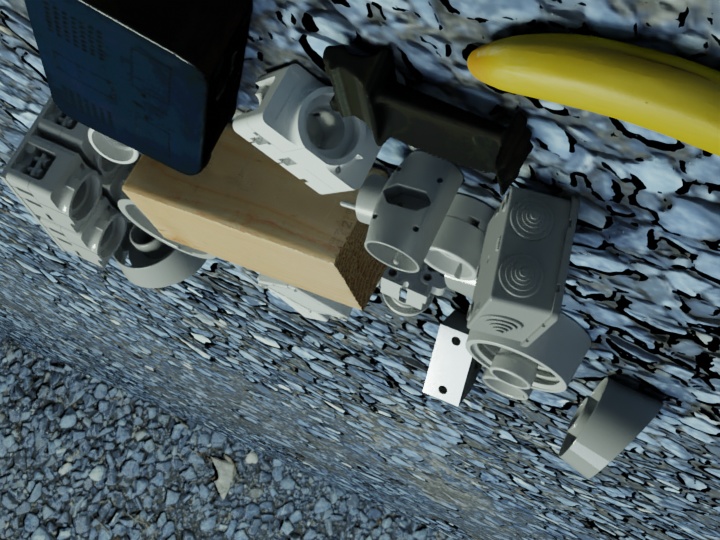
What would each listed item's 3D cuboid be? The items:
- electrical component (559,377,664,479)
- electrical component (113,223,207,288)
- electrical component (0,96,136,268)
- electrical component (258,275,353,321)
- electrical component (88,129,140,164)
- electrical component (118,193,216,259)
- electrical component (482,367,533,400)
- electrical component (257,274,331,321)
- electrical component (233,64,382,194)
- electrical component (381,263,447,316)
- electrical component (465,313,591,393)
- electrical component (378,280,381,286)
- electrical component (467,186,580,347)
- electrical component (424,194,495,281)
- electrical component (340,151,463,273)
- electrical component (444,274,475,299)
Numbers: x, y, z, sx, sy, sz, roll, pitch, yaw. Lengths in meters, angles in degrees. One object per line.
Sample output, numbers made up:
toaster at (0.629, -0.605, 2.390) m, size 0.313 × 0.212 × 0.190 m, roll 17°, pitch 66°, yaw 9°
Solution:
electrical component at (0.235, 0.152, 1.022) m, size 0.064 × 0.099 × 0.099 m, roll 31°, pitch 164°, yaw 7°
electrical component at (-0.219, -0.026, 1.176) m, size 0.099 × 0.099 × 0.064 m, roll 18°, pitch 155°, yaw 28°
electrical component at (-0.266, -0.085, 1.050) m, size 0.060 × 0.105 × 0.186 m, roll 24°, pitch 163°, yaw 10°
electrical component at (-0.042, 0.007, 1.076) m, size 0.062 × 0.061 × 0.096 m, roll 9°, pitch 163°, yaw 47°
electrical component at (-0.189, -0.125, 0.883) m, size 0.044 × 0.065 × 0.044 m, roll 15°, pitch 144°, yaw 11°
electrical component at (-0.174, -0.064, 1.051) m, size 0.108 × 0.060 × 0.108 m, roll 24°, pitch 163°, yaw 8°
electrical component at (0.152, 0.096, 1.059) m, size 0.055 × 0.047 × 0.055 m, roll 24°, pitch 163°, yaw 8°
electrical component at (-0.074, 0.011, 1.144) m, size 0.076 × 0.047 × 0.083 m, roll 9°, pitch 155°, yaw 46°
electrical component at (-0.033, -0.098, 0.757) m, size 0.089 × 0.050 × 0.056 m, roll 35°, pitch 162°, yaw -27°
electrical component at (0.045, 0.012, 0.977) m, size 0.066 × 0.048 × 0.055 m, roll 24°, pitch 156°, yaw 8°
electrical component at (0.147, 0.072, 0.973) m, size 0.108 × 0.060 × 0.108 m, roll 24°, pitch 163°, yaw 8°
electrical component at (0.000, 0.000, 1.026) m, size 0.035 × 0.035 × 0.061 m, roll 34°, pitch 164°, yaw -23°
electrical component at (0.111, -0.002, 0.745) m, size 0.048 × 0.099 × 0.099 m, roll 14°, pitch 163°, yaw -1°
electrical component at (0.076, -0.024, 0.818) m, size 0.055 × 0.047 × 0.055 m, roll 24°, pitch 163°, yaw 8°
electrical component at (0.023, -0.047, 0.777) m, size 0.079 × 0.077 × 0.043 m, roll 18°, pitch 162°, yaw 26°
electrical component at (0.117, 0.012, 0.869) m, size 0.077 × 0.043 × 0.079 m, roll 16°, pitch 160°, yaw 31°
